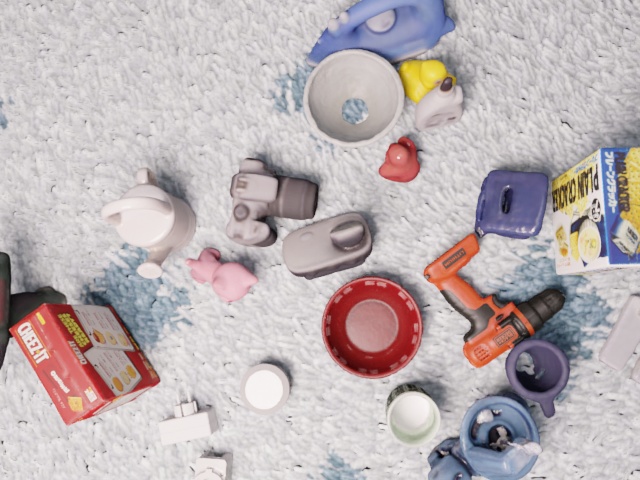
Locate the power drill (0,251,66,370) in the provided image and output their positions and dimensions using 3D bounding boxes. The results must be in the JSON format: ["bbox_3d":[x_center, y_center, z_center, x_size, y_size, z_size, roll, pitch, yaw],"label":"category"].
[{"bbox_3d":[-0.484,0.136,0.901,0.075,0.208,0.230,-10,83,4],"label":"power drill"}]

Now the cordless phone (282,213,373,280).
[{"bbox_3d":[0.008,0.003,0.887,0.147,0.185,0.094,-21,82,2],"label":"cordless phone"}]

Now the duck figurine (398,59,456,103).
[{"bbox_3d":[0.181,-0.273,0.954,0.104,0.086,0.077,29,87,7],"label":"duck figurine"}]

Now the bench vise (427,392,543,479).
[{"bbox_3d":[0.242,0.319,0.815,0.121,0.220,0.207,30,87,8],"label":"bench vise"}]

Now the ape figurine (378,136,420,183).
[{"bbox_3d":[0.130,-0.133,0.940,0.078,0.092,0.076,-36,82,0],"label":"ape figurine"}]

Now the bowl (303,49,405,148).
[{"bbox_3d":[0.057,-0.228,0.965,0.167,0.075,0.167,-1,84,5],"label":"bowl"}]

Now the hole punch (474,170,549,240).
[{"bbox_3d":[0.304,-0.056,0.917,0.101,0.091,0.109,10,84,6],"label":"hole punch"}]

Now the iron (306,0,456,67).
[{"bbox_3d":[0.092,-0.363,0.944,0.258,0.141,0.118,-20,82,2],"label":"iron"}]

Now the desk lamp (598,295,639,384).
[{"bbox_3d":[0.529,0.119,0.818,0.118,0.213,0.203,29,87,8],"label":"desk lamp"}]

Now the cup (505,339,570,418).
[{"bbox_3d":[0.329,0.209,0.884,0.091,0.095,0.118,-15,82,3],"label":"cup"}]

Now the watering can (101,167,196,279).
[{"bbox_3d":[-0.271,-0.030,0.909,0.101,0.194,0.173,-31,82,1],"label":"watering can"}]

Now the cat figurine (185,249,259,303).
[{"bbox_3d":[-0.160,0.059,0.929,0.127,0.118,0.067,25,86,7],"label":"cat figurine"}]

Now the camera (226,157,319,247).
[{"bbox_3d":[-0.076,-0.058,0.944,0.136,0.101,0.143,8,84,6],"label":"camera"}]

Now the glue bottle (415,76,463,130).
[{"bbox_3d":[0.193,-0.220,0.903,0.078,0.173,0.037,-9,83,4],"label":"glue bottle"}]
